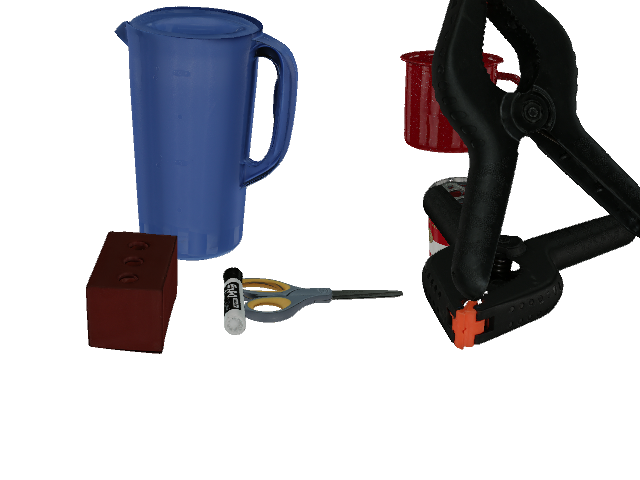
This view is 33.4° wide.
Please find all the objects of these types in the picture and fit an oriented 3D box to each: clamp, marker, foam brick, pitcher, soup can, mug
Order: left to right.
[{"bbox_3d":[-0.131,0.035,0.752,0.053,0.051,0.078,4,30,-2],"label":"foam brick"},{"bbox_3d":[-0.118,-0.106,1.075,0.144,0.243,0.149,-10,28,-28],"label":"pitcher"},{"bbox_3d":[-0.078,0.052,0.962,0.020,0.020,0.121,0,19,-5],"label":"marker"},{"bbox_3d":[0.154,-0.011,1.188,0.068,0.102,0.068,-4,31,2],"label":"soup can"},{"bbox_3d":[0.130,-0.127,0.975,0.117,0.081,0.093,4,18,11],"label":"mug"},{"bbox_3d":[0.120,0.012,0.758,0.165,0.036,0.209,12,28,26],"label":"clamp"},{"bbox_3d":[0.096,-0.055,0.555,0.120,0.171,0.039,-27,2,-20],"label":"clamp"}]

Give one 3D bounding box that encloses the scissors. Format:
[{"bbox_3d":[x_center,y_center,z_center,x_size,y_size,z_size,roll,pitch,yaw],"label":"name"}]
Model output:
[{"bbox_3d":[-0.004,0.069,1.191,0.201,0.016,0.096,6,24,-3],"label":"scissors"}]
